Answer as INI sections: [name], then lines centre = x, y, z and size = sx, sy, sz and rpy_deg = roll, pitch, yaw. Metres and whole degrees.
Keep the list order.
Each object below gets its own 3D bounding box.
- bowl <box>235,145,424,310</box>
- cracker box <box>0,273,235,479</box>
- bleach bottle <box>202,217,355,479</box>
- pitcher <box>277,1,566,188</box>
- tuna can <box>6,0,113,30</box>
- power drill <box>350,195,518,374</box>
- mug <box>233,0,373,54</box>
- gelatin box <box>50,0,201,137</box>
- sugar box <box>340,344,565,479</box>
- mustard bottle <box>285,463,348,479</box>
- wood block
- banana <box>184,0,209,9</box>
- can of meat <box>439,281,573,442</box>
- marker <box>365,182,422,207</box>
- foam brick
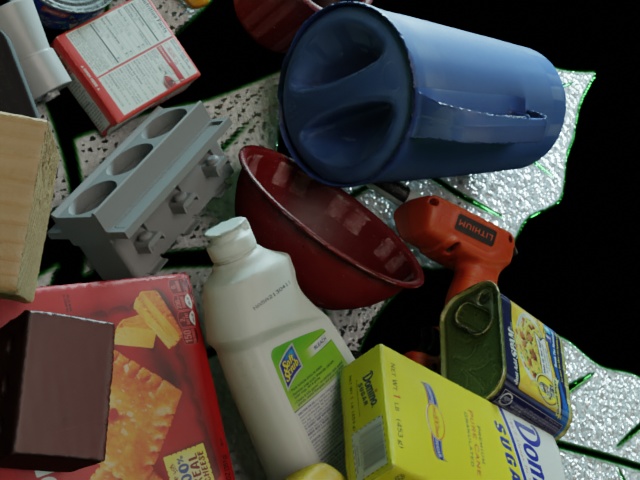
[bowl]
centre = -0.005, 0.001, 0.767
size = 0.162, 0.055, 0.162
rpy_deg = 34, 15, -11
[cracker box]
centre = -0.164, 0.112, 0.630
size = 0.213, 0.072, 0.164
rpy_deg = -5, 76, -36
[bleach bottle]
centre = -0.009, 0.099, 0.709
size = 0.102, 0.068, 0.251
rpy_deg = -39, 113, -44
[pitcher]
centre = 0.099, -0.106, 0.843
size = 0.242, 0.145, 0.149
rpy_deg = -4, 64, -47
[tuna can]
centre = -0.185, -0.192, 0.751
size = 0.086, 0.034, 0.086
rpy_deg = 13, 67, -32
[power drill]
centre = 0.087, 0.064, 0.841
size = 0.184, 0.057, 0.187
rpy_deg = 24, 63, -31
[mug]
centre = -0.007, -0.202, 0.853
size = 0.117, 0.082, 0.093
rpy_deg = -18, 85, -39
[gelatin box]
centre = -0.140, -0.126, 0.762
size = 0.089, 0.030, 0.073
rpy_deg = -39, 96, -39
[sugar box]
centre = 0.093, 0.144, 0.694
size = 0.176, 0.048, 0.093
rpy_deg = 27, 40, -29
[mustard bottle]
centre = -0.032, 0.216, 0.597
size = 0.096, 0.058, 0.191
rpy_deg = 56, 44, -4
[wood block]
centre = -0.248, -0.028, 0.552
size = 0.206, 0.091, 0.090
rpy_deg = 10, 82, -9
[banana]
centre = -0.155, -0.252, 0.797
size = 0.197, 0.037, 0.069
rpy_deg = 30, 88, -20
[can of meat]
centre = 0.137, 0.094, 0.785
size = 0.083, 0.058, 0.102
rpy_deg = 33, 42, -30
[marker]
centre = 0.033, -0.057, 0.869
size = 0.121, 0.020, 0.020
rpy_deg = 30, 58, -24
[foam brick]
centre = -0.146, 0.082, 0.574
size = 0.051, 0.053, 0.078
rpy_deg = 13, 66, -30
